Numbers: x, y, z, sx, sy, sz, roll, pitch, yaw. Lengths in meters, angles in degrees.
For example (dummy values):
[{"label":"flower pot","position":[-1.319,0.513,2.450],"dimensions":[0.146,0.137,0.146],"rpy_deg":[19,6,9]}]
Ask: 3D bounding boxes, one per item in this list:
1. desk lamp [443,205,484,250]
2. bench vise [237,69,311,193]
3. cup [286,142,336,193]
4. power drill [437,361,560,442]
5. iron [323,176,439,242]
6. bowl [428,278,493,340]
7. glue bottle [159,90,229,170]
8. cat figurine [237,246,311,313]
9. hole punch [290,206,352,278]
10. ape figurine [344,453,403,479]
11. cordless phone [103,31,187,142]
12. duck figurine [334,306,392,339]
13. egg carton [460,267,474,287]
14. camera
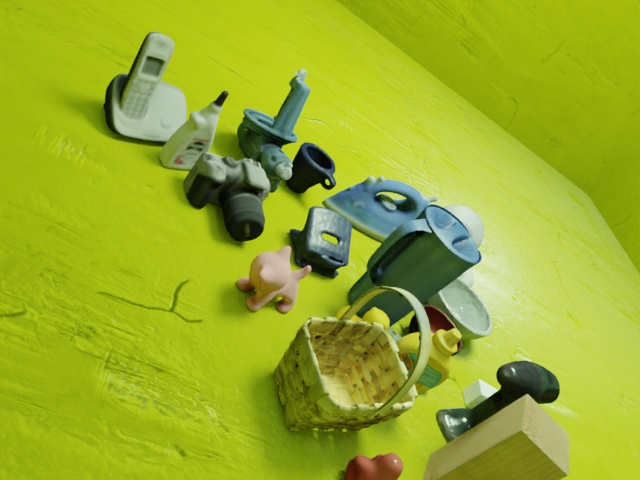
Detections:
[{"label":"desk lamp","position":[0.243,0.031,1.205],"dimensions":[0.118,0.213,0.204],"rpy_deg":[45,30,2]},{"label":"bench vise","position":[-0.070,-0.212,1.126],"dimensions":[0.122,0.219,0.207],"rpy_deg":[-2,53,-51]},{"label":"cup","position":[-0.020,-0.135,1.214],"dimensions":[0.092,0.094,0.117],"rpy_deg":[-7,57,-53]},{"label":"power drill","position":[0.307,0.278,0.983],"dimensions":[0.230,0.208,0.075],"rpy_deg":[10,44,-43]},{"label":"iron","position":[0.147,-0.087,1.306],"dimensions":[0.259,0.141,0.118],"rpy_deg":[20,38,-35]},{"label":"bowl","position":[0.290,0.155,1.244],"dimensions":[0.168,0.074,0.167],"rpy_deg":[30,33,-22]},{"label":"glue bottle","position":[-0.206,-0.191,0.986],"dimensions":[0.078,0.173,0.037],"rpy_deg":[-7,57,-53]},{"label":"cat figurine","position":[-0.068,0.057,0.900],"dimensions":[0.128,0.117,0.067],"rpy_deg":[6,47,-46]},{"label":"hole punch","position":[0.010,0.004,1.083],"dimensions":[0.109,0.091,0.101],"rpy_deg":[22,37,-33]},{"label":"ape figurine","position":[0.079,0.321,0.775],"dimensions":[0.078,0.092,0.076],"rpy_deg":[49,31,9]},{"label":"cordless phone","position":[-0.274,-0.259,0.978],"dimensions":[0.148,0.184,0.094],"rpy_deg":[-4,54,-51]},{"label":"duck figurine","position":[0.079,0.150,0.991],"dimensions":[0.104,0.086,0.078],"rpy_deg":[49,31,10]},{"label":"egg carton","position":[0.316,0.071,1.383],"dimensions":[0.107,0.069,0.150],"rpy_deg":[36,31,-13]},{"label":"camera","position":[-0.145,-0.075,0.988],"dimensions":[0.144,0.100,0.136],"rpy_deg":[19,39,-36]}]
